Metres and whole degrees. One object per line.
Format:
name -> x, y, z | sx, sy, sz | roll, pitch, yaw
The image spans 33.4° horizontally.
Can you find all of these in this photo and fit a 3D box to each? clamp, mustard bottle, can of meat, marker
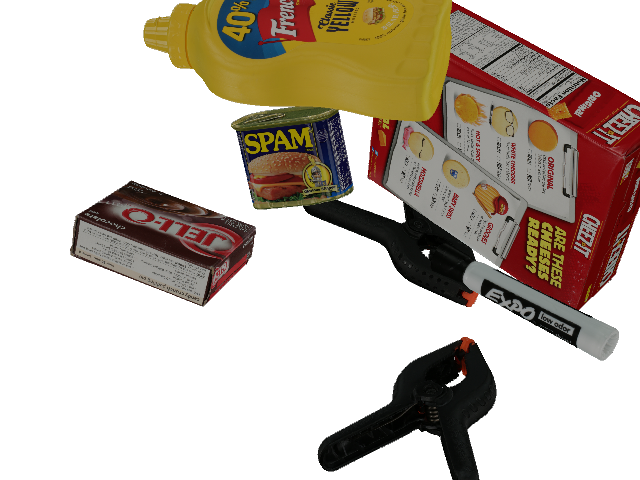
clamp -> 0.091, 0.131, 0.796 | 0.120, 0.039, 0.171 | 18, 39, 32
clamp -> 0.090, -0.005, 1.157 | 0.164, 0.036, 0.210 | -16, 52, -31
mustard bottle -> -0.018, -0.122, 0.665 | 0.192, 0.096, 0.058 | 6, -42, 13
can of meat -> -0.024, -0.078, 0.994 | 0.102, 0.084, 0.057 | -4, 18, 25
marker -> 0.110, 0.032, 0.600 | 0.121, 0.020, 0.020 | 29, 18, 35

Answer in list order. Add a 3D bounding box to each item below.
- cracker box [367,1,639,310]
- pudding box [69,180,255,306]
cracker box -> 0.139, -0.069, 0.811 | 0.214, 0.164, 0.072 | 35, 55, 27
pudding box -> -0.116, 0.000, 0.801 | 0.113, 0.039, 0.090 | 18, 23, 11
